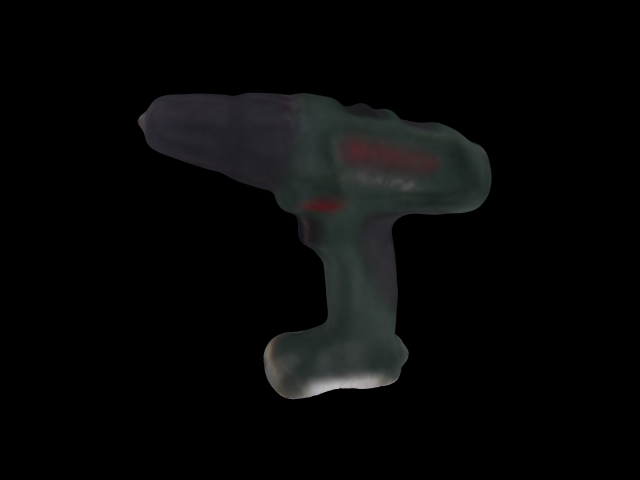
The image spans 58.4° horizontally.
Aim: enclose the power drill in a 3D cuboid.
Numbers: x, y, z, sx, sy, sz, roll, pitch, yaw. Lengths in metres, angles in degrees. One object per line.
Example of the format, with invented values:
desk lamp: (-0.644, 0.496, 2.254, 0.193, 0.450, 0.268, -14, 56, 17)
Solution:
power drill: (0.004, 0.001, 0.400, 0.230, 0.208, 0.075, -6, 24, -14)
